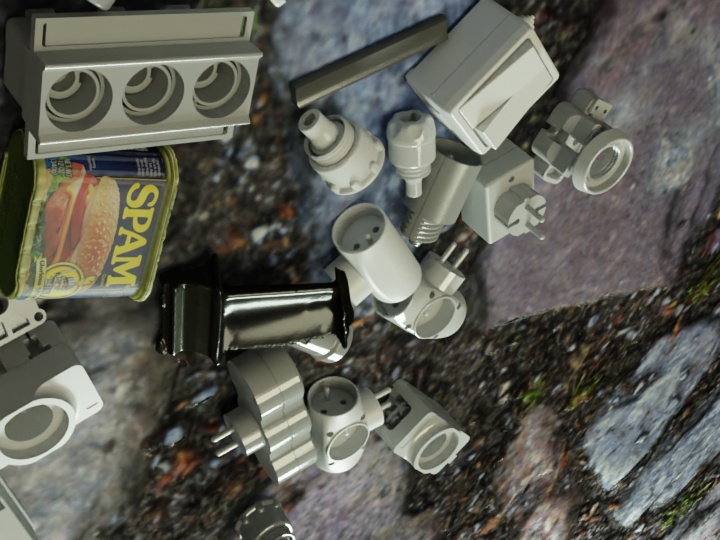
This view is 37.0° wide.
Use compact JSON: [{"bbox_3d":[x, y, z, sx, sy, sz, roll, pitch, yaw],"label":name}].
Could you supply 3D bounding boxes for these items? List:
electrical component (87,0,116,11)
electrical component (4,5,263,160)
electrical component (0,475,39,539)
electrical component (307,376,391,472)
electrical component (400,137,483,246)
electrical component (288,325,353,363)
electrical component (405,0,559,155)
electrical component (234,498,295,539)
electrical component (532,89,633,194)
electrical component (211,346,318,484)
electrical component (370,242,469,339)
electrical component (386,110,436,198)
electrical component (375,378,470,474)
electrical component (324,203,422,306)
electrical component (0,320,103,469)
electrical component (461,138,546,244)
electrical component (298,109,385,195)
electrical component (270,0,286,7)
[{"bbox_3d":[-0.143,-0.175,0.507,0.059,0.053,0.095,-51,142,9],"label":"electrical component"},{"bbox_3d":[-0.124,-0.108,0.580,0.121,0.063,0.078,-11,132,-35],"label":"electrical component"},{"bbox_3d":[-0.279,0.187,0.721,0.109,0.056,0.108,-30,140,-17],"label":"electrical component"},{"bbox_3d":[-0.006,0.124,0.915,0.079,0.044,0.077,-25,138,-23],"label":"electrical component"},{"bbox_3d":[0.056,-0.054,0.806,0.043,0.043,0.081,-2,126,-41],"label":"electrical component"},{"bbox_3d":[-0.035,0.047,0.822,0.046,0.040,0.040,23,108,-44],"label":"electrical component"},{"bbox_3d":[0.093,-0.137,0.747,0.096,0.061,0.062,-46,142,2],"label":"electrical component"},{"bbox_3d":[-0.077,0.235,0.940,0.048,0.062,0.048,-24,138,-24],"label":"electrical component"},{"bbox_3d":[0.182,-0.097,0.866,0.058,0.057,0.078,11,117,-46],"label":"electrical component"},{"bbox_3d":[-0.082,0.120,0.838,0.074,0.052,0.138,-28,139,-19],"label":"electrical component"},{"bbox_3d":[0.059,0.012,0.869,0.077,0.044,0.079,22,108,-50],"label":"electrical component"},{"bbox_3d":[0.037,-0.081,0.766,0.035,0.035,0.061,-23,128,-25],"label":"electrical component"},{"bbox_3d":[0.056,0.146,0.981,0.050,0.055,0.089,-47,142,4],"label":"electrical component"},{"bbox_3d":[0.000,0.000,0.806,0.079,0.043,0.077,-41,142,-3],"label":"electrical component"},{"bbox_3d":[-0.217,0.084,0.681,0.089,0.055,0.050,-31,140,-16],"label":"electrical component"},{"bbox_3d":[0.118,-0.052,0.835,0.047,0.076,0.065,-30,140,-17],"label":"electrical component"},{"bbox_3d":[-0.017,-0.083,0.715,0.048,0.048,0.062,-46,135,3],"label":"electrical component"},{"bbox_3d":[-0.059,-0.193,0.531,0.048,0.099,0.100,-36,143,10],"label":"electrical component"}]
